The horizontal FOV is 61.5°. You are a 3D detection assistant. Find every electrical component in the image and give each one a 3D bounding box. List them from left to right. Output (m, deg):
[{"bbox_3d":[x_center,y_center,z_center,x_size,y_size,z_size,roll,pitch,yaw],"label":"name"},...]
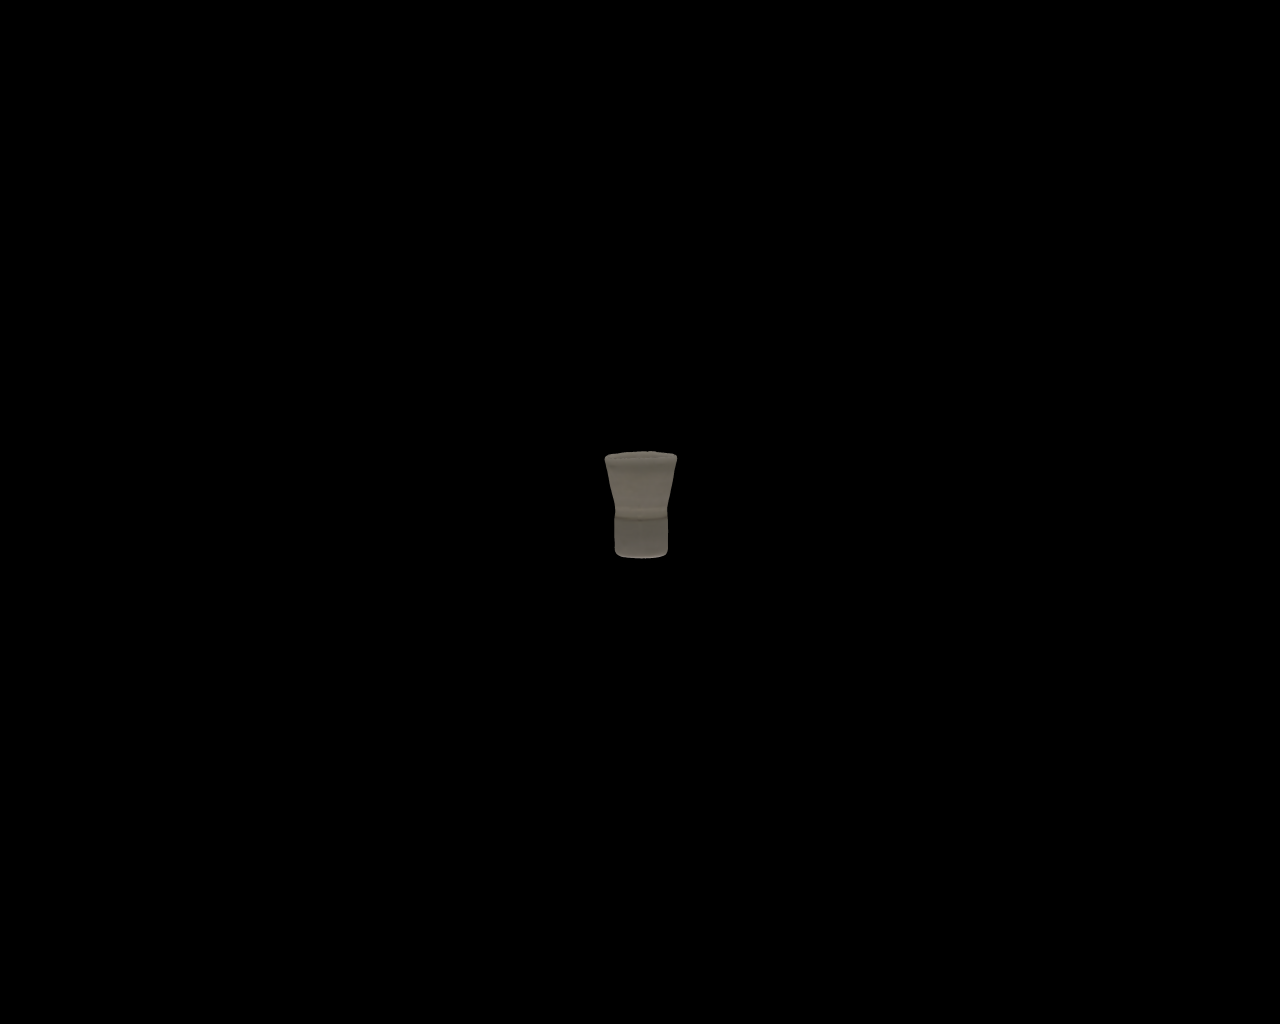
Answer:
[{"bbox_3d":[0.001,-0.003,0.650,0.044,0.065,0.044,0,7,0],"label":"electrical component"}]
